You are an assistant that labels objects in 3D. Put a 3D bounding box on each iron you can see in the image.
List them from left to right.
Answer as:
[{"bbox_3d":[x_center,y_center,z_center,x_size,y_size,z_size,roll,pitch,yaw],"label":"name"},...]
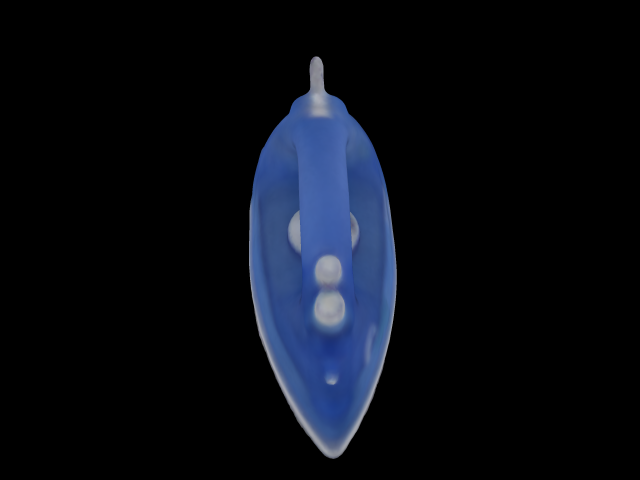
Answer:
[{"bbox_3d":[0.004,0.001,0.400,0.118,0.141,0.258,-3,54,-2],"label":"iron"}]
